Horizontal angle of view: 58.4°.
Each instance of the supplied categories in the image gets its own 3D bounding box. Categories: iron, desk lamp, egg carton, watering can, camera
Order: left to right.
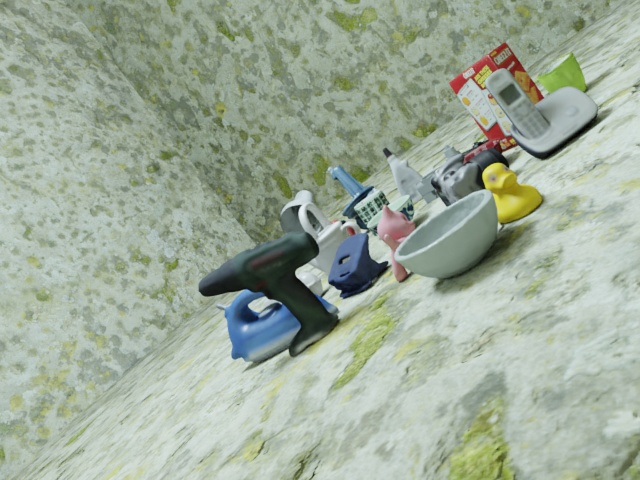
[{"bbox_3d":[-0.095,0.139,1.144,0.257,0.141,0.119,-33,7,32],"label":"iron"},{"bbox_3d":[-0.063,0.134,1.337,0.150,0.069,0.107,-32,8,39],"label":"egg carton"},{"bbox_3d":[-0.015,-0.046,1.734,0.117,0.213,0.203,-35,7,21],"label":"desk lamp"},{"bbox_3d":[0.011,0.005,1.292,0.173,0.194,0.101,-36,7,10],"label":"watering can"},{"bbox_3d":[0.293,-0.124,1.099,0.137,0.101,0.143,-37,6,-1],"label":"camera"}]

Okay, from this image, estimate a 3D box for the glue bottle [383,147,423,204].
[{"bbox_3d":[0.226,-0.181,1.560,0.078,0.173,0.037,-35,7,16],"label":"glue bottle"}]

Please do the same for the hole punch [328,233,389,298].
[{"bbox_3d":[0.065,0.050,1.139,0.101,0.091,0.108,-42,8,-36],"label":"hole punch"}]

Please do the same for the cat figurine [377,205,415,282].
[{"bbox_3d":[0.137,-0.005,1.015,0.067,0.118,0.128,-34,7,23],"label":"cat figurine"}]

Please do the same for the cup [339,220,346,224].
[{"bbox_3d":[0.049,0.009,1.514,0.118,0.095,0.091,-42,8,-34],"label":"cup"}]

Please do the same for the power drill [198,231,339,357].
[{"bbox_3d":[-0.077,0.099,1.029,0.229,0.208,0.075,-36,7,11],"label":"power drill"}]

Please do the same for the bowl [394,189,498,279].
[{"bbox_3d":[0.194,0.004,0.827,0.167,0.075,0.167,-37,6,5],"label":"bowl"}]

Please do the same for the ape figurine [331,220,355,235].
[{"bbox_3d":[0.065,-0.020,1.658,0.078,0.092,0.076,-36,7,11],"label":"ape figurine"}]

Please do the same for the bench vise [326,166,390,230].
[{"bbox_3d":[0.118,-0.135,1.611,0.122,0.220,0.207,-42,8,-35],"label":"bench vise"}]

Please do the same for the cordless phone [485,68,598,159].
[{"bbox_3d":[0.407,-0.259,1.066,0.147,0.185,0.094,-37,7,2],"label":"cordless phone"}]

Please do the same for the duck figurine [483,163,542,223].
[{"bbox_3d":[0.285,-0.080,0.888,0.077,0.086,0.104,-38,6,-3],"label":"duck figurine"}]
